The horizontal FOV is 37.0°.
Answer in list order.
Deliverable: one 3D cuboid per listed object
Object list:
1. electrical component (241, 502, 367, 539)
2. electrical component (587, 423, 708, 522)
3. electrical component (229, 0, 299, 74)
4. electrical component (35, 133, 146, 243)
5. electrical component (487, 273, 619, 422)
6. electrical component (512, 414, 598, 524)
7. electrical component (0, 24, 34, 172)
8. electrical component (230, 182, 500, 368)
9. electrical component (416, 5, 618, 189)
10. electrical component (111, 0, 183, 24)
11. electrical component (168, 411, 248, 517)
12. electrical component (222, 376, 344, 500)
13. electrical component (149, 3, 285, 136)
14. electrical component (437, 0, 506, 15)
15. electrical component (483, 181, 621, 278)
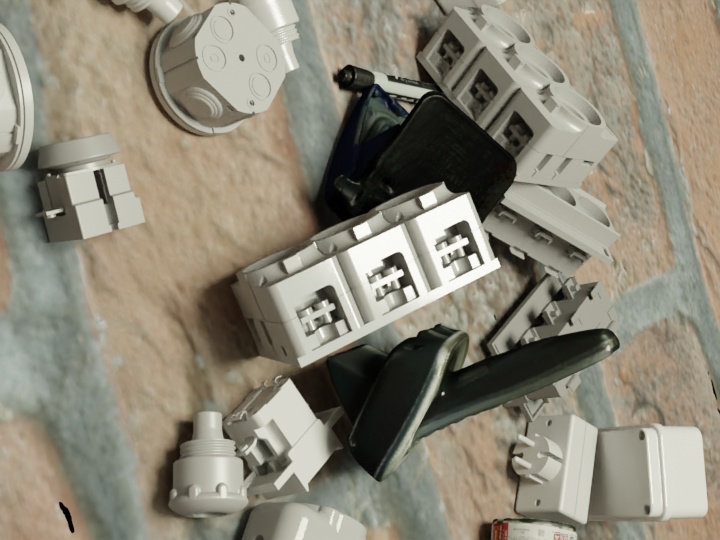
[{"bbox_3d":[-0.031,0.189,0.694,0.095,0.054,0.059,38,57,-33],"label":"electrical component"},{"bbox_3d":[0.231,0.172,0.911,0.057,0.113,0.078,5,77,-26],"label":"electrical component"},{"bbox_3d":[-0.062,-0.167,0.752,0.043,0.043,0.062,-34,106,-43],"label":"electrical component"},{"bbox_3d":[-0.160,-0.049,0.628,0.066,0.048,0.055,-21,103,-45],"label":"electrical component"},{"bbox_3d":[0.165,0.060,0.910,0.121,0.063,0.078,-43,111,-41],"label":"electrical component"},{"bbox_3d":[0.151,0.158,0.885,0.076,0.047,0.083,32,60,-36],"label":"electrical component"},{"bbox_3d":[-0.209,-0.089,0.564,0.051,0.080,0.080,-14,91,-41],"label":"electrical component"},{"bbox_3d":[0.000,0.000,0.705,0.150,0.089,0.061,-26,99,-20],"label":"electrical component"},{"bbox_3d":[0.129,-0.142,0.869,0.089,0.061,0.150,2,46,-45],"label":"electrical component"},{"bbox_3d":[-0.140,-0.183,0.679,0.062,0.043,0.043,44,54,-30],"label":"electrical component"},{"bbox_3d":[-0.093,0.118,0.657,0.048,0.048,0.062,15,62,-42],"label":"electrical component"},{"bbox_3d":[-0.052,0.107,0.697,0.063,0.042,0.081,58,42,-12],"label":"electrical component"},{"bbox_3d":[-0.093,-0.132,0.707,0.080,0.051,0.080,12,72,-43],"label":"electrical component"},{"bbox_3d":[0.123,-0.292,0.930,0.061,0.089,0.150,50,50,-24],"label":"electrical component"},{"bbox_3d":[0.147,-0.046,0.896,0.121,0.063,0.078,27,32,-27],"label":"electrical component"}]
